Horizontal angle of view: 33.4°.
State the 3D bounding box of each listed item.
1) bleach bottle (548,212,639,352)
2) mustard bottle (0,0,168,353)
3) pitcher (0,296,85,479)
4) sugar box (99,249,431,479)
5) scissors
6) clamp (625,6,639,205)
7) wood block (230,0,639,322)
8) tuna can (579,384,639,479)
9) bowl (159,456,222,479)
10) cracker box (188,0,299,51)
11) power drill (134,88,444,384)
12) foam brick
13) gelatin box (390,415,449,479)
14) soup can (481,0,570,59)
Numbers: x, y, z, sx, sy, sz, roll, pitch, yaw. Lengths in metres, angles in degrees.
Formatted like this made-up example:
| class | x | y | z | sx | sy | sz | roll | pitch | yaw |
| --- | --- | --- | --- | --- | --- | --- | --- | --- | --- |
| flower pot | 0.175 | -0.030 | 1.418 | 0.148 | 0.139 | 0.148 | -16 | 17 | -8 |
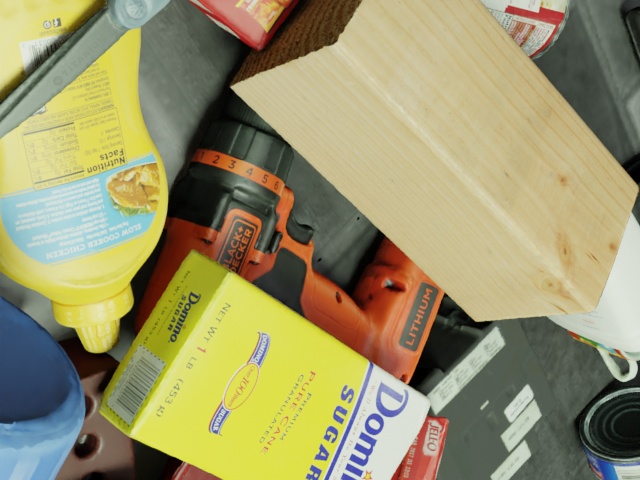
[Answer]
| class | x | y | z | sx | sy | sz | roll | pitch | yaw |
| --- | --- | --- | --- | --- | --- | --- | --- | --- | --- |
| bleach bottle | 0.153 | -0.028 | 0.694 | 0.068 | 0.103 | 0.250 | -52 | 134 | -16 |
| mustard bottle | -0.123 | -0.033 | 0.515 | 0.096 | 0.058 | 0.191 | -21 | 115 | -30 |
| pitcher | -0.202 | 0.125 | 0.413 | 0.149 | 0.145 | 0.243 | 19 | 112 | -40 |
| sugar box | -0.022 | 0.087 | 0.564 | 0.176 | 0.048 | 0.093 | 35 | 84 | -38 |
| scissors | -0.083 | -0.123 | 0.461 | 0.201 | 0.016 | 0.096 | -31 | 123 | -17 |
| clamp | 0.274 | -0.068 | 0.829 | 0.209 | 0.036 | 0.164 | 19 | 92 | -41 |
| wood block | 0.067 | -0.054 | 0.566 | 0.206 | 0.091 | 0.090 | 42 | 60 | -25 |
| tuna can | 0.250 | 0.155 | 0.845 | 0.086 | 0.086 | 0.033 | -40 | 122 | -22 |
| bowl | -0.042 | 0.155 | 0.637 | 0.161 | 0.055 | 0.162 | -12 | 110 | -35 |
| cracker box | -0.064 | -0.217 | 0.487 | 0.213 | 0.072 | 0.164 | 35 | 92 | -39 |
| power drill | -0.004 | 0.001 | 0.622 | 0.187 | 0.057 | 0.184 | 27 | 83 | -38 |
| foam brick | -0.131 | 0.098 | 0.553 | 0.052 | 0.051 | 0.078 | -17 | 113 | -33 |
| gelatin box | 0.053 | 0.158 | 0.651 | 0.089 | 0.030 | 0.073 | 96 | 12 | -48 |
| soup can | 0.092 | -0.148 | 0.642 | 0.102 | 0.069 | 0.068 | 3 | 101 | -38 |
